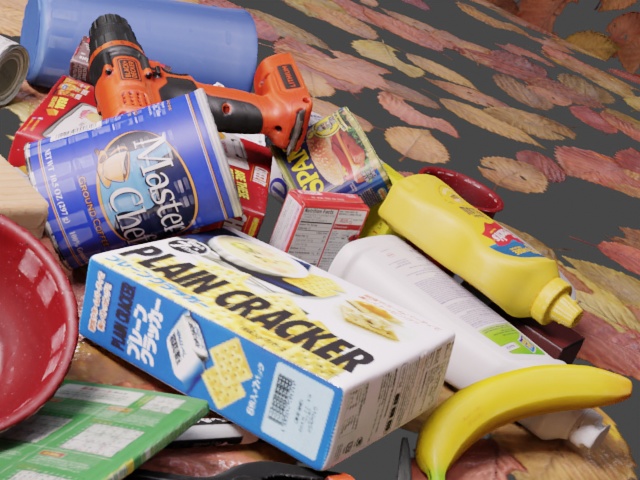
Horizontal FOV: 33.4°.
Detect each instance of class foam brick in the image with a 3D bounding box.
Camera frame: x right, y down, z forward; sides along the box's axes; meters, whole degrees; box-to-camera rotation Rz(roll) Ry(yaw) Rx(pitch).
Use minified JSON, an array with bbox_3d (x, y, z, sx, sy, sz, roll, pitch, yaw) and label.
[{"bbox_3d":[0.180,0.091,0.934,0.078,0.053,0.051,34,26,29],"label":"foam brick"}]

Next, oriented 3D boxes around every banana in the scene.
[{"bbox_3d":[0.139,0.128,0.782,0.197,0.037,0.070,-22,56,-27],"label":"banana"}]

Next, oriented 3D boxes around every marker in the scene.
[{"bbox_3d":[-0.069,0.123,0.684,0.120,0.020,0.020,5,28,-36],"label":"marker"}]

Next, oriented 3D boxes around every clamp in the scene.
[{"bbox_3d":[-0.054,0.152,0.610,0.120,0.039,0.171,32,18,35],"label":"clamp"}]

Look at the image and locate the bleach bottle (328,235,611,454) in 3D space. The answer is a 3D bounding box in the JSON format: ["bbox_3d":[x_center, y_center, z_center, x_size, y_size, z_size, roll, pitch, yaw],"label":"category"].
[{"bbox_3d":[0.123,0.089,0.878,0.251,0.068,0.102,37,26,28],"label":"bleach bottle"}]

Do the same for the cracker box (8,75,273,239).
[{"bbox_3d":[-0.155,-0.060,0.953,0.213,0.072,0.164,19,24,-8],"label":"cracker box"}]

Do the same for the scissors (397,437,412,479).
[{"bbox_3d":[0.040,0.160,0.665,0.096,0.016,0.202,44,15,-22],"label":"scissors"}]

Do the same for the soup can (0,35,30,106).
[{"bbox_3d":[-0.349,-0.183,1.058,0.102,0.069,0.068,27,23,10],"label":"soup can"}]

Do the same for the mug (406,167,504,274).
[{"bbox_3d":[0.119,-0.022,1.093,0.117,0.082,0.093,19,23,-6],"label":"mug"}]

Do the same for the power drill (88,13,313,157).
[{"bbox_3d":[-0.111,-0.139,0.953,0.187,0.057,0.184,1,42,-20],"label":"power drill"}]

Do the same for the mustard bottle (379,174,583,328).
[{"bbox_3d":[0.145,0.014,0.921,0.192,0.058,0.096,39,19,30],"label":"mustard bottle"}]

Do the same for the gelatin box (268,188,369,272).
[{"bbox_3d":[-0.006,0.001,0.921,0.073,0.089,0.030,3,28,-37],"label":"gelatin box"}]

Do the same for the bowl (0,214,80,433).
[{"bbox_3d":[-0.224,0.054,0.612,0.162,0.055,0.162,14,50,-18],"label":"bowl"}]

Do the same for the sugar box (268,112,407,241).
[{"bbox_3d":[0.018,-0.051,1.049,0.176,0.093,0.048,38,17,35],"label":"sugar box"}]

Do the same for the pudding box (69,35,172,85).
[{"bbox_3d":[-0.198,-0.140,1.043,0.090,0.114,0.039,20,61,-4],"label":"pudding box"}]

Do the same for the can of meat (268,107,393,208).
[{"bbox_3d":[0.012,-0.064,0.979,0.102,0.084,0.057,64,4,36],"label":"can of meat"}]

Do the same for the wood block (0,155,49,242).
[{"bbox_3d":[-0.291,-0.003,0.678,0.205,0.091,0.090,-4,34,-47],"label":"wood block"}]

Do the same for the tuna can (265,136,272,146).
[{"bbox_3d":[-0.034,-0.088,1.167,0.086,0.034,0.086,18,23,-8],"label":"tuna can"}]

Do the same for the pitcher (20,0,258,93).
[{"bbox_3d":[-0.198,-0.199,1.173,0.242,0.145,0.149,5,15,-27],"label":"pitcher"}]

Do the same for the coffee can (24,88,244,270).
[{"bbox_3d":[-0.140,-0.046,0.815,0.140,0.103,0.103,-18,31,-4],"label":"coffee can"}]
